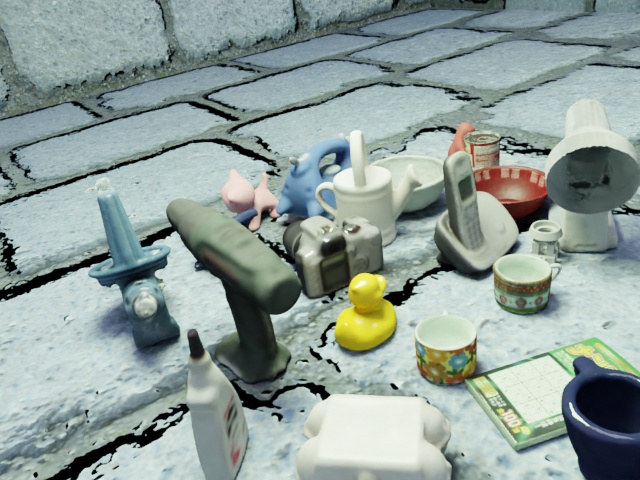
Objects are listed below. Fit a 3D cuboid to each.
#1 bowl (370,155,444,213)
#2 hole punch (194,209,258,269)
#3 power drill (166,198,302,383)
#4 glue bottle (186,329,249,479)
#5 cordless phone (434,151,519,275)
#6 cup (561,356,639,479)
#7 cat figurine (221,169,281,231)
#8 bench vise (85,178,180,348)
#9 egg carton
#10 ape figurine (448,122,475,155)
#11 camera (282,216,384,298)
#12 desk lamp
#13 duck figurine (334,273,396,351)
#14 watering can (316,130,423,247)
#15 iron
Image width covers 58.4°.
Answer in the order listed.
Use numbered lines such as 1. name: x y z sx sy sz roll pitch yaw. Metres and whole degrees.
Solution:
1. bowl: 0.161 -0.098 1.080 0.167 0.075 0.167 -7 29 4
2. hole punch: -0.163 -0.004 0.982 0.100 0.091 0.109 12 35 33
3. power drill: -0.107 0.065 0.718 0.076 0.209 0.228 -30 35 -34
4. glue bottle: -0.110 0.162 0.580 0.037 0.173 0.078 -5 29 8
5. cordless phone: 0.236 -0.055 0.867 0.093 0.185 0.148 17 37 38
6. cup: 0.265 0.175 0.535 0.091 0.095 0.117 -9 29 -1
7. cat figurine: -0.137 -0.083 1.091 0.067 0.118 0.128 14 36 36
8. bench vise: -0.260 0.026 0.818 0.122 0.220 0.206 -30 35 -33
9. egg carton: 0.053 0.207 0.562 0.150 0.069 0.107 -2 29 12
10. ape figurine: 0.309 -0.202 1.212 0.076 0.092 0.078 6 32 25
11. camera: 0.008 0.003 0.911 0.143 0.101 0.136 -22 31 -23
12. desk lamp: 0.394 -0.088 0.854 0.117 0.214 0.203 2 30 18
13. duck figurine: 0.058 0.088 0.760 0.077 0.086 0.105 14 36 36
14. watering can: 0.081 -0.091 0.966 0.173 0.194 0.100 -13 29 -8
15. iron: 0.019 -0.137 1.120 0.118 0.142 0.259 11 34 32
